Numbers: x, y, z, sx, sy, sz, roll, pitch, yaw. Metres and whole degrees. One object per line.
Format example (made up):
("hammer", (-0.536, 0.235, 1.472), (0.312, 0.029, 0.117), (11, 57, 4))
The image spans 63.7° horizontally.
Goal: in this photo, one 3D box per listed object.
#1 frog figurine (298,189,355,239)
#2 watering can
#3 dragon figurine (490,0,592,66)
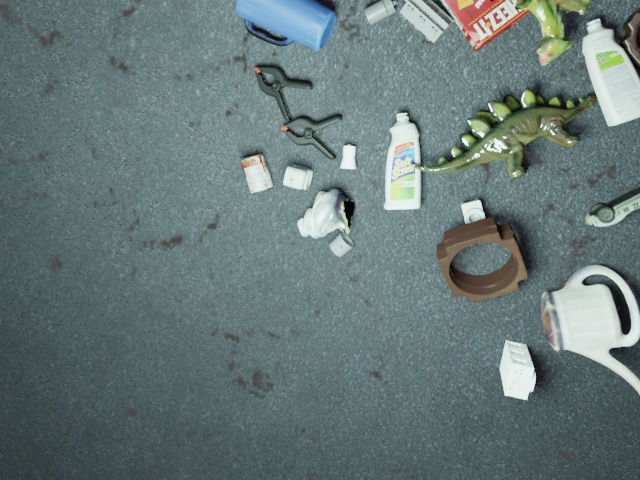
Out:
("frog figurine", (0.004, -0.071, 1.418), (0.159, 0.121, 0.140), (-6, 67, 22))
("watering can", (0.684, 0.236, 1.287), (0.223, 0.103, 0.353), (-10, 71, 19))
("dragon figurine", (0.529, -0.610, 1.171), (0.243, 0.123, 0.408), (5, 96, -18))
